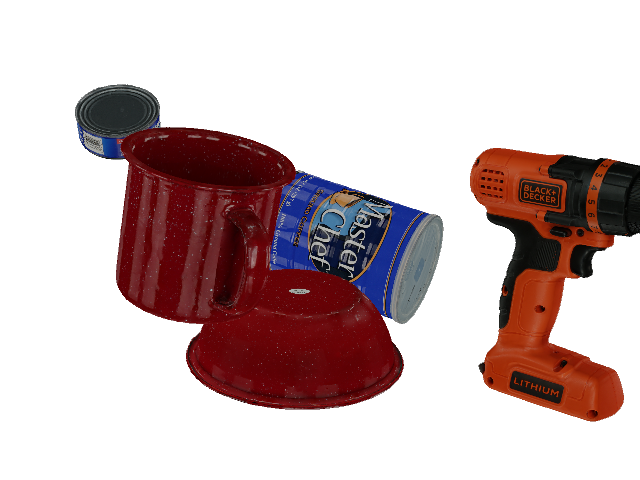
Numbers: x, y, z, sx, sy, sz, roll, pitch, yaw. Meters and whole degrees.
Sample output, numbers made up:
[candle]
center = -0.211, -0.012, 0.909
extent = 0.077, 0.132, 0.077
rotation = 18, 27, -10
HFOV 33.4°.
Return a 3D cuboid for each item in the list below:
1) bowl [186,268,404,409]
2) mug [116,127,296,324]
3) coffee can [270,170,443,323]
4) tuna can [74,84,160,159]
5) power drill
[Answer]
[bowl]
center = -0.017, 0.062, 0.782
extent = 0.162, 0.055, 0.162
rotation = 3, 19, -1
[mug]
center = -0.059, -0.003, 0.566
extent = 0.093, 0.081, 0.117
rotation = -4, 27, -34
[coffee can]
center = 0.028, 0.005, 0.976
extent = 0.140, 0.103, 0.102
rotation = 19, 7, 20
[tuna can]
center = -0.207, -0.122, 1.096
extent = 0.086, 0.034, 0.086
rotation = 1, 44, -1
[power drill]
center = 0.190, 0.031, 0.776
extent = 0.185, 0.188, 0.057
rotation = 15, 19, 39
